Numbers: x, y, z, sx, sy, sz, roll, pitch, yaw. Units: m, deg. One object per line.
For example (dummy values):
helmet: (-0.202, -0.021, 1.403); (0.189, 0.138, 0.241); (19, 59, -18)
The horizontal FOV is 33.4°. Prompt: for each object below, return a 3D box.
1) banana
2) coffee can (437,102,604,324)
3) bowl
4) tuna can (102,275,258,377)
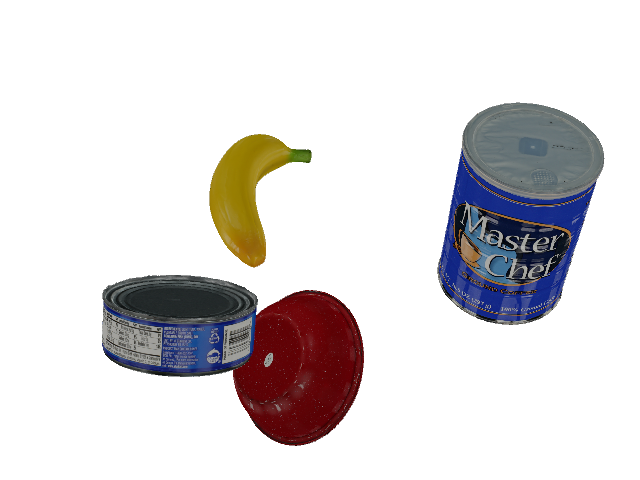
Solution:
banana: (-0.058, -0.045, 0.888); (0.069, 0.037, 0.197); (12, 33, 6)
coffee can: (0.150, -0.019, 0.819); (0.103, 0.140, 0.103); (2, 45, -2)
bowl: (-0.036, 0.123, 1.078); (0.162, 0.162, 0.055); (0, -15, 40)
tuna can: (-0.078, 0.046, 0.595); (0.086, 0.034, 0.086); (4, 13, -1)
